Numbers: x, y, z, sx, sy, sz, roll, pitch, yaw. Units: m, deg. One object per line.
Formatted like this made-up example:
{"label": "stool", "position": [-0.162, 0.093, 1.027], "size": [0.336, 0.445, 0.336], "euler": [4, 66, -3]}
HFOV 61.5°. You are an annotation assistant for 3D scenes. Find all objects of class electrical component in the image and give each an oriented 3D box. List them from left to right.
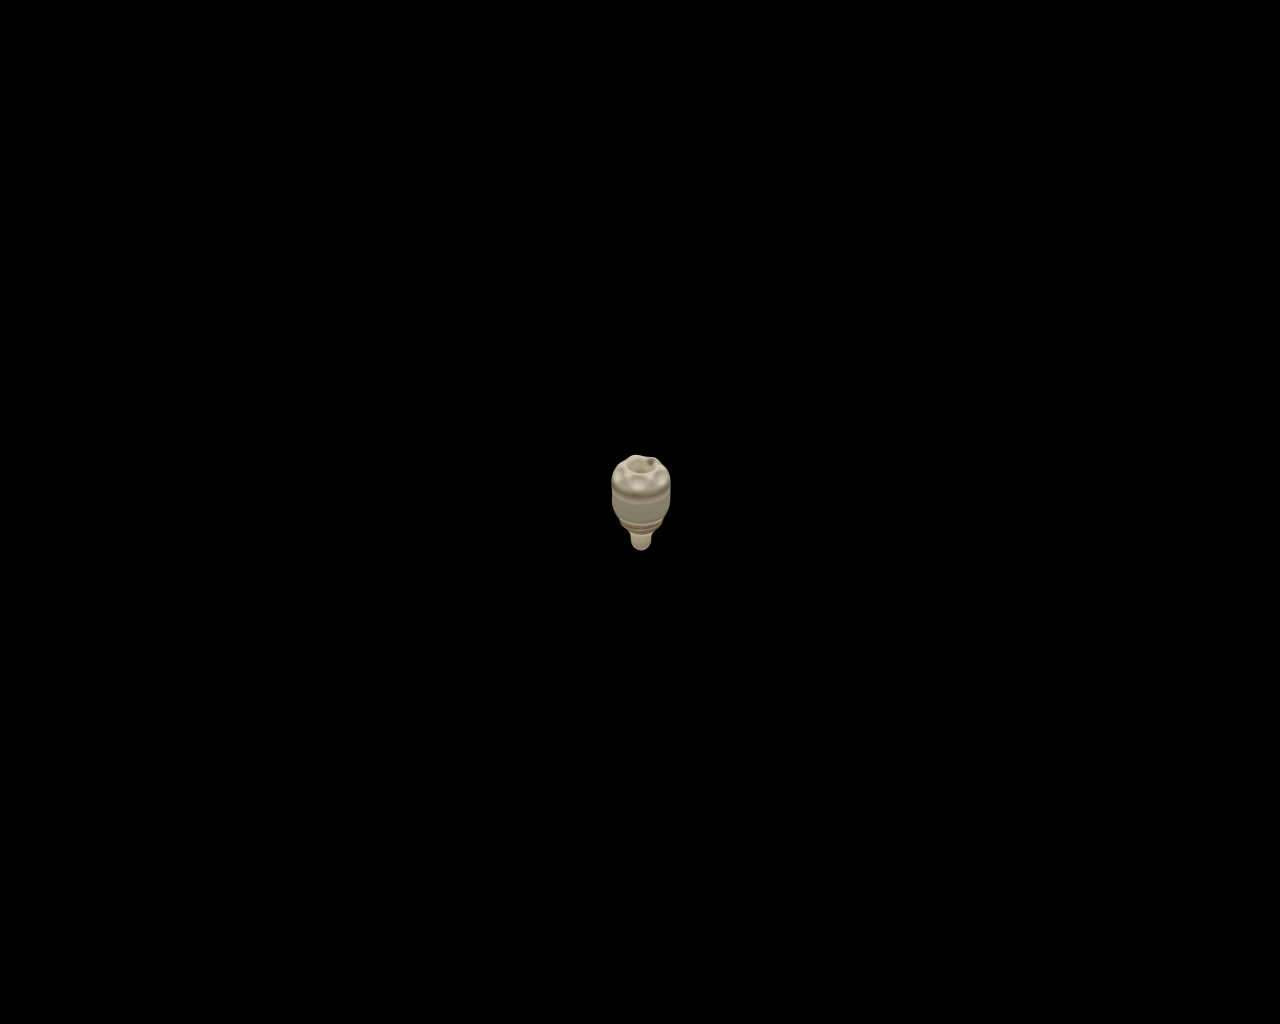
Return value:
{"label": "electrical component", "position": [0.001, -0.003, 0.650], "size": [0.035, 0.061, 0.035], "euler": [0, 33, 0]}
